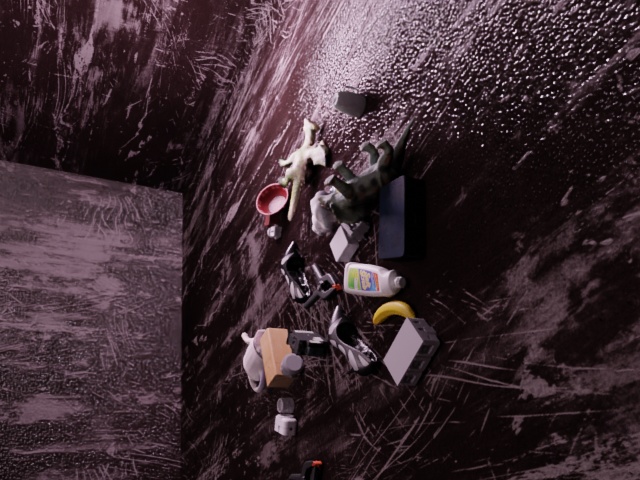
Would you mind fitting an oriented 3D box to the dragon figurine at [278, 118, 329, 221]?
[{"bbox_3d":[-0.053,-0.295,2.053,0.239,0.122,0.418,-29,56,48],"label":"dragon figurine"}]

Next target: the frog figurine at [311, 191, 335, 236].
[{"bbox_3d":[0.006,-0.093,1.838,0.157,0.123,0.139,-44,62,33],"label":"frog figurine"}]

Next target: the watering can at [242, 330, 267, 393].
[{"bbox_3d":[-0.270,0.468,2.182,0.220,0.104,0.355,-62,32,29],"label":"watering can"}]
